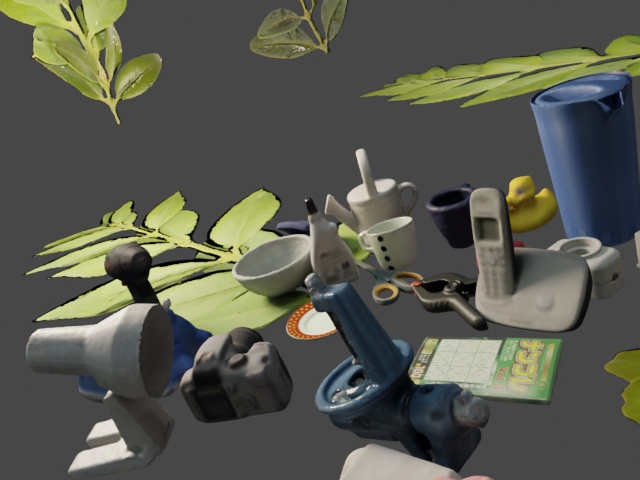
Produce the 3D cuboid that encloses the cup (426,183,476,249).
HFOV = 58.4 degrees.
[{"bbox_3d":[0.247,-0.041,1.011,0.091,0.095,0.118,-3,28,37],"label":"cup"}]

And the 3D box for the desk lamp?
[{"bbox_3d":[-0.273,0.195,0.756,0.203,0.214,0.118,-16,22,11],"label":"desk lamp"}]

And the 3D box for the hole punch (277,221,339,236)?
[{"bbox_3d":[-0.022,-0.016,1.195,0.108,0.091,0.101,4,32,46],"label":"hole punch"}]

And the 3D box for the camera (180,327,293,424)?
[{"bbox_3d":[-0.113,0.174,0.816,0.143,0.101,0.137,-14,23,17],"label":"camera"}]

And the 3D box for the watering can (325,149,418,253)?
[{"bbox_3d":[0.096,-0.078,1.097,0.173,0.194,0.100,-25,22,-11],"label":"watering can"}]

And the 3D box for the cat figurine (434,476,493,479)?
[{"bbox_3d":[0.133,0.236,0.429,0.067,0.118,0.127,-22,22,-2],"label":"cat figurine"}]

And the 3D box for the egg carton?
[{"bbox_3d":[0.068,0.250,0.519,0.149,0.069,0.107,1,30,43],"label":"egg carton"}]

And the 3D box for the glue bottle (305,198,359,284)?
[{"bbox_3d":[0.009,0.004,1.011,0.078,0.173,0.037,-21,22,-1],"label":"glue bottle"}]

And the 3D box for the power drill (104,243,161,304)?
[{"bbox_3d":[-0.315,0.095,1.035,0.076,0.209,0.228,-33,25,-28],"label":"power drill"}]

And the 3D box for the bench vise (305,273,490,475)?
[{"bbox_3d":[0.073,0.128,0.597,0.206,0.220,0.122,-7,25,30],"label":"bench vise"}]

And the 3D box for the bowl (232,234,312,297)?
[{"bbox_3d":[-0.077,0.059,1.090,0.167,0.075,0.167,-18,22,8],"label":"bowl"}]

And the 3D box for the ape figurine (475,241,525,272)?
[{"bbox_3d":[0.270,0.005,0.887,0.076,0.092,0.077,-29,23,-19],"label":"ape figurine"}]

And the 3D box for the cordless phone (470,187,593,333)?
[{"bbox_3d":[0.260,0.022,0.730,0.147,0.185,0.094,3,32,45],"label":"cordless phone"}]

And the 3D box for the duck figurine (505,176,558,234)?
[{"bbox_3d":[0.359,-0.070,0.994,0.105,0.086,0.077,-27,23,-15],"label":"duck figurine"}]

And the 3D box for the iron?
[{"bbox_3d":[-0.314,0.177,0.931,0.258,0.142,0.118,-15,23,15],"label":"iron"}]
